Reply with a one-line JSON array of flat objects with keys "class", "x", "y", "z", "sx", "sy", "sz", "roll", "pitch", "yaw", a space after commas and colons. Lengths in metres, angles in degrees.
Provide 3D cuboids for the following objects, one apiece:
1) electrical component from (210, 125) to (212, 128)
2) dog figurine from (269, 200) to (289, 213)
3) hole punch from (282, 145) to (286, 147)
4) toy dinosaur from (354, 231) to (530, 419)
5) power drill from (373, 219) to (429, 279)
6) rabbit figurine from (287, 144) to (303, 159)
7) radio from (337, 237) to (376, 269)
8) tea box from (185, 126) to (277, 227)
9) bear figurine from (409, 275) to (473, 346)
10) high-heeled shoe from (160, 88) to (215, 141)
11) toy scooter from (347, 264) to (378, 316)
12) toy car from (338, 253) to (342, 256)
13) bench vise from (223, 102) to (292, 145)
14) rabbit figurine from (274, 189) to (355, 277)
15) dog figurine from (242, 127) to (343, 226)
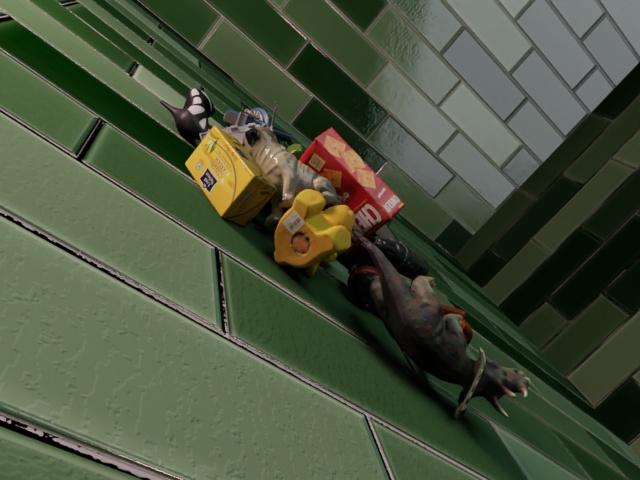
[{"class": "electrical component", "x": -0.276, "y": -0.271, "z": 1.356, "sx": 0.063, "sy": 0.021, "sz": 0.094, "roll": 44, "pitch": 13, "yaw": 14}, {"class": "dog figurine", "x": -0.069, "y": -0.114, "z": 1.251, "sx": 0.219, "sy": 0.108, "sz": 0.192, "roll": 31, "pitch": 17, "yaw": -32}, {"class": "hole punch", "x": -0.132, "y": -0.182, "z": 1.288, "sx": 0.142, "sy": 0.116, "sz": 0.092, "roll": 26, "pitch": 28, "yaw": -52}, {"class": "toy dinosaur", "x": 0.188, "y": 0.164, "z": 0.937, "sx": 0.404, "sy": 0.131, "sz": 0.192, "roll": 42, "pitch": 14, "yaw": -15}, {"class": "power drill", "x": 0.162, "y": -0.001, "z": 1.288, "sx": 0.231, "sy": 0.086, "sz": 0.207, "roll": 32, "pitch": 13, "yaw": -42}, {"class": "rabbit figurine", "x": -0.069, "y": -0.209, "z": 1.543, "sx": 0.159, "sy": 0.121, "sz": 0.170, "roll": 44, "pitch": 13, "yaw": -24}, {"class": "radio", "x": 0.115, "y": 0.036, "z": 1.370, "sx": 0.131, "sy": 0.073, "sz": 0.229, "roll": 41, "pitch": 13, "yaw": -4}, {"class": "tea box", "x": -0.163, "y": -0.116, "z": 0.971, "sx": 0.068, "sy": 0.098, "sz": 0.170, "roll": 25, "pitch": 19, "yaw": -53}, {"class": "bear figurine", "x": 0.236, "y": 0.166, "z": 1.174, "sx": 0.196, "sy": 0.120, "sz": 0.132, "roll": 46, "pitch": 17, "yaw": 31}, {"class": "high-heeled shoe", "x": -0.269, "y": -0.283, "z": 1.260, "sx": 0.145, "sy": 0.086, "sz": 0.249, "roll": 36, "pitch": 21, "yaw": 9}, {"class": "toy scooter", "x": 0.119, "y": 0.103, "z": 1.132, "sx": 0.183, "sy": 0.075, "sz": 0.135, "roll": 39, "pitch": 12, "yaw": -27}, {"class": "toy car", "x": -0.002, "y": -0.004, "z": 1.182, "sx": 0.073, "sy": 0.056, "sz": 0.201, "roll": 53, "pitch": 17, "yaw": 21}, {"class": "bench vise", "x": -0.165, "y": -0.326, "z": 1.593, "sx": 0.224, "sy": 0.128, "sz": 0.240, "roll": 14, "pitch": 3, "yaw": 42}, {"class": "rabbit figurine", "x": 0.003, "y": -0.006, "z": 0.961, "sx": 0.122, "sy": 0.162, "sz": 0.173, "roll": 42, "pitch": 34, "yaw": 11}, {"class": "dog figurine", "x": -0.053, "y": -0.133, "z": 1.036, "sx": 0.172, "sy": 0.121, "sz": 0.190, "roll": 3, "pitch": 62, "yaw": -40}]
